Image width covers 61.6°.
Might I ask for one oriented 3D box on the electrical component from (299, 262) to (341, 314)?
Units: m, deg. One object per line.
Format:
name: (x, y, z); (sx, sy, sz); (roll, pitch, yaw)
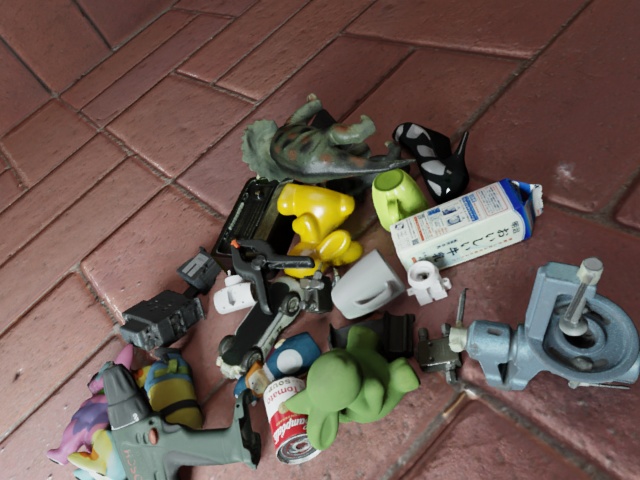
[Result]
electrical component: (0.003, 0.082, 0.894); (0.045, 0.102, 0.078); (-12, 70, 27)

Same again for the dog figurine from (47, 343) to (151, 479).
dog figurine: (-0.336, 0.287, 0.901); (0.192, 0.108, 0.219); (-4, 46, 31)

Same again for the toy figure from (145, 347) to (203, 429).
toy figure: (-0.243, 0.256, 0.890); (0.089, 0.082, 0.180); (-28, 39, 9)

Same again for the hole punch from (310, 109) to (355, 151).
hole punch: (0.021, -0.207, 1.178); (0.115, 0.092, 0.142); (-54, 39, 21)

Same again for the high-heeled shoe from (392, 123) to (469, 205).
high-heeled shoe: (0.198, -0.143, 1.026); (0.249, 0.086, 0.145); (24, 96, 63)

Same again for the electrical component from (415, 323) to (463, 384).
electrical component: (0.168, 0.162, 0.763); (0.063, 0.021, 0.094); (-16, 45, 20)

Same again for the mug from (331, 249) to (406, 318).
mug: (0.075, 0.082, 0.855); (0.107, 0.080, 0.110); (-37, 24, 10)

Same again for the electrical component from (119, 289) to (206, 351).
electrical component: (-0.302, 0.150, 1.009); (0.115, 0.058, 0.134); (5, 27, 36)

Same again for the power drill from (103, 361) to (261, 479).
power drill: (-0.197, 0.271, 0.774); (0.207, 0.232, 0.086); (-12, -2, -2)

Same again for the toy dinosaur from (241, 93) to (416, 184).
toy dinosaur: (-0.019, -0.160, 0.984); (0.192, 0.131, 0.405); (-37, 31, -12)

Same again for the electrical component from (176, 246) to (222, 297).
electrical component: (-0.254, 0.076, 1.094); (0.119, 0.047, 0.075); (-46, 42, -17)

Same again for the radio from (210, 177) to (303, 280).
radio: (-0.119, -0.031, 1.088); (0.131, 0.073, 0.229); (0, 50, 27)

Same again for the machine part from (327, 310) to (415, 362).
machine part: (0.077, 0.151, 0.821); (0.139, 0.039, 0.084); (-9, 52, 23)

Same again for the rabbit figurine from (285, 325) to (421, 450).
rabbit figurine: (0.026, 0.184, 0.703); (0.159, 0.170, 0.121); (-44, 60, 6)

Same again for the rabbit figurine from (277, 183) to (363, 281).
rabbit figurine: (-0.002, -0.003, 0.980); (0.163, 0.121, 0.173); (15, 78, 27)

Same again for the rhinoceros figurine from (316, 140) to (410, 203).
rhinoceros figurine: (0.085, -0.123, 1.060); (0.190, 0.073, 0.112); (-14, 53, 20)

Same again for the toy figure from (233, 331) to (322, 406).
toy figure: (-0.071, 0.203, 0.844); (0.154, 0.057, 0.064); (-35, 59, -5)

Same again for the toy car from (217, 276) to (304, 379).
toy car: (-0.099, 0.148, 0.922); (0.074, 0.056, 0.202); (19, 63, 35)

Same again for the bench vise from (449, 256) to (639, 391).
bench vise: (0.262, 0.095, 0.620); (0.224, 0.240, 0.129); (16, 55, 23)
